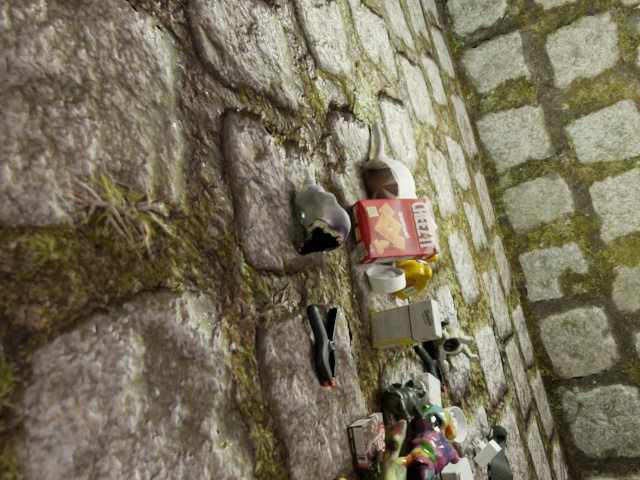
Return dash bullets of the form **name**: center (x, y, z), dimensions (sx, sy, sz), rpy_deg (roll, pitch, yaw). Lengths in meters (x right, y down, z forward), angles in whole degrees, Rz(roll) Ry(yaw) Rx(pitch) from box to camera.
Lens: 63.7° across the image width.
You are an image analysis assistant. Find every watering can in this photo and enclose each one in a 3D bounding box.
- **watering can**: center (0.206, -0.217, 1.602), dimensions (0.225, 0.103, 0.350), rpy_deg (-9, 70, -59)

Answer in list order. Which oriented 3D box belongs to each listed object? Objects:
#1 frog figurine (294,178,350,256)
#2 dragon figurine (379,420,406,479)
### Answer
- **frog figurine**: center (0.003, -0.058, 1.147), dimensions (0.134, 0.123, 0.163), rpy_deg (92, -3, -49)
- **dragon figurine**: center (0.160, 0.584, 1.087), dimensions (0.245, 0.122, 0.407), rpy_deg (-22, 112, -66)
